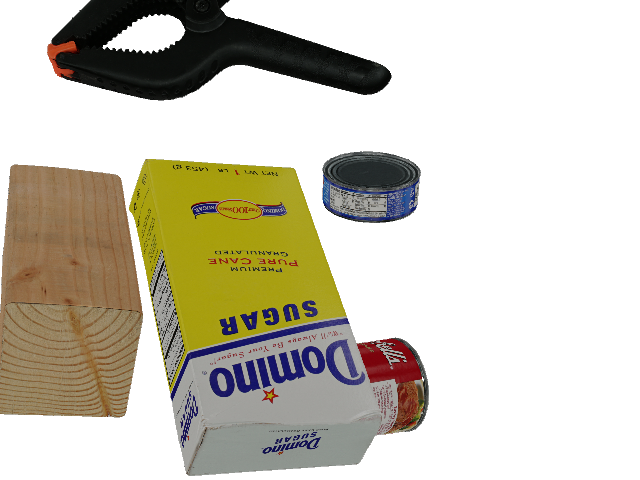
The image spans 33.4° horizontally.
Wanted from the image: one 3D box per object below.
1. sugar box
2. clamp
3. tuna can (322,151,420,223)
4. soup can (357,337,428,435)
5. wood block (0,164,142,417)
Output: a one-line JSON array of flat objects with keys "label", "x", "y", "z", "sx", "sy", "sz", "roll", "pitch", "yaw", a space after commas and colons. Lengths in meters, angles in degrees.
[{"label": "sugar box", "x": -0.038, "y": 0.033, "z": 0.554, "sx": 0.093, "sy": 0.048, "sz": 0.176, "roll": 1, "pitch": 45, "yaw": -24}, {"label": "clamp", "x": -0.067, "y": -0.136, "z": 0.685, "sx": 0.210, "sy": 0.164, "sz": 0.036, "roll": -24, "pitch": -17, "yaw": -10}, {"label": "tuna can", "x": 0.044, "y": -0.047, "z": 0.936, "sx": 0.086, "sy": 0.034, "sz": 0.086, "roll": 1, "pitch": 26, "yaw": -1}, {"label": "soup can", "x": 0.015, "y": 0.108, "z": 0.744, "sx": 0.102, "sy": 0.068, "sz": 0.069, "roll": -5, "pitch": 2, "yaw": -30}, {"label": "wood block", "x": -0.190, "y": 0.031, "z": 0.794, "sx": 0.090, "sy": 0.091, "sz": 0.206, "roll": 5, "pitch": 28, "yaw": -18}]
